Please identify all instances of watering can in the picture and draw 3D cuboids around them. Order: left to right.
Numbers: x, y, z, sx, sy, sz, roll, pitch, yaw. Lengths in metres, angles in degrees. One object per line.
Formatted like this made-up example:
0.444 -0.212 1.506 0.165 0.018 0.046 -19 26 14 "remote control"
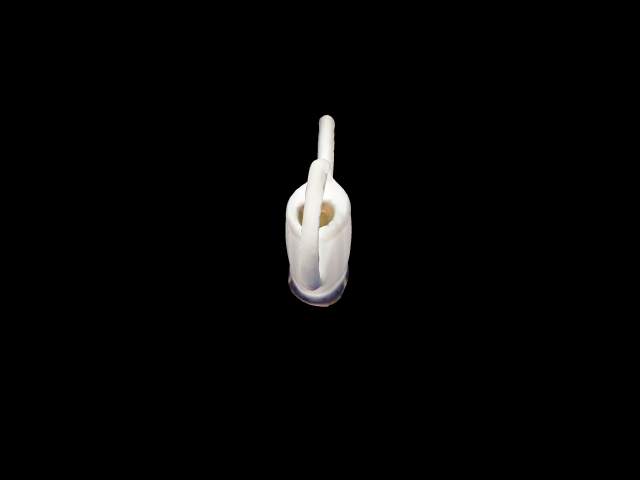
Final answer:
0.003 -0.043 0.850 0.104 0.219 0.356 4 41 4 "watering can"
